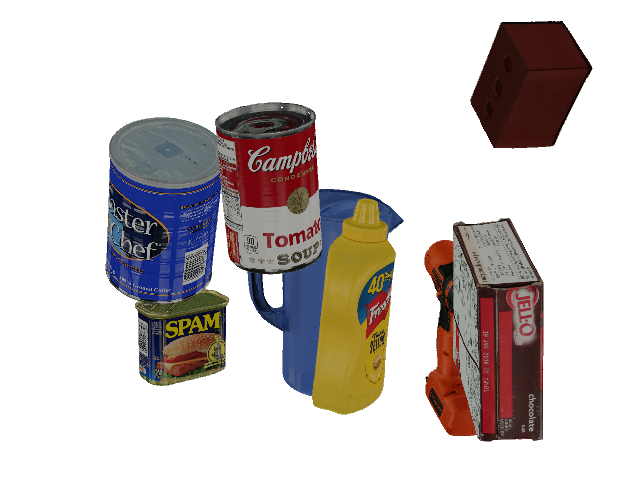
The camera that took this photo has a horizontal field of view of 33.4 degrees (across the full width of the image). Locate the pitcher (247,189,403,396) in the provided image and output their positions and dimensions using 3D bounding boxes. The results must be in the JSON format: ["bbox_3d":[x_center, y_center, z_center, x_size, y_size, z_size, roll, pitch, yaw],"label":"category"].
[{"bbox_3d":[0.002,0.065,1.306,0.149,0.243,0.144,14,21,27],"label":"pitcher"}]

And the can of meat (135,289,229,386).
[{"bbox_3d":[-0.152,0.107,1.182,0.101,0.084,0.058,-9,19,-35],"label":"can of meat"}]

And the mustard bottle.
[{"bbox_3d":[0.034,0.056,0.979,0.058,0.192,0.096,13,18,25],"label":"mustard bottle"}]

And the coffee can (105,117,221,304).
[{"bbox_3d":[-0.144,-0.027,0.981,0.102,0.140,0.103,7,38,-5],"label":"coffee can"}]

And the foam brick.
[{"bbox_3d":[0.148,-0.111,0.761,0.051,0.053,0.078,-6,-38,-18],"label":"foam brick"}]

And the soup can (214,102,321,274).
[{"bbox_3d":[-0.035,-0.036,0.734,0.068,0.102,0.068,-3,24,1],"label":"soup can"}]

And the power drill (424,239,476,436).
[{"bbox_3d":[0.155,0.112,1.146,0.057,0.188,0.184,-4,24,-8],"label":"power drill"}]

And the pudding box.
[{"bbox_3d":[0.098,0.046,0.594,0.039,0.090,0.113,-3,18,0],"label":"pudding box"}]
